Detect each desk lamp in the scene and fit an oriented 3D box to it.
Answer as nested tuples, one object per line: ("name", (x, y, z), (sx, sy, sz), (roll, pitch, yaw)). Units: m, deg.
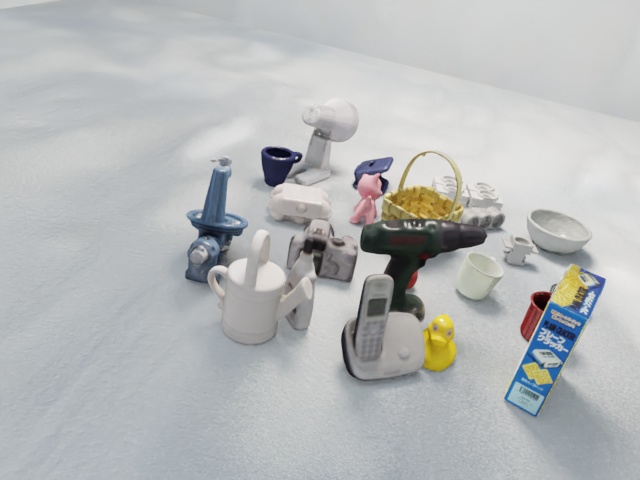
("desk lamp", (0.003, -0.280, 1.580), (0.117, 0.213, 0.204), (28, 34, 26))

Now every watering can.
("watering can", (-0.101, 0.073, 0.968), (0.173, 0.194, 0.100), (4, 31, -13))

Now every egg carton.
("egg carton", (-0.047, -0.084, 1.374), (0.150, 0.069, 0.107), (8, 30, -7))

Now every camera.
("camera", (0.011, 0.004, 1.216), (0.143, 0.101, 0.137), (12, 30, -1))

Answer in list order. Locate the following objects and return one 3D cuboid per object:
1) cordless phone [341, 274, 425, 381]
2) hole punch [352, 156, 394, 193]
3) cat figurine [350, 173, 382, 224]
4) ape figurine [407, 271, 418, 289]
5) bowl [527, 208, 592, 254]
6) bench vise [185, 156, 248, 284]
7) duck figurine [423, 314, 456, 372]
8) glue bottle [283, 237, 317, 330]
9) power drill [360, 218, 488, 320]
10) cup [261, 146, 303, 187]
("cordless phone", (0.115, 0.137, 0.946), (0.148, 0.185, 0.094), (-4, 34, -25))
("hole punch", (0.149, -0.193, 1.607), (0.101, 0.091, 0.109), (17, 30, 8))
("cat figurine", (0.122, -0.111, 1.433), (0.067, 0.118, 0.128), (13, 30, 2))
("ape figurine", (0.174, 0.052, 1.203), (0.078, 0.092, 0.076), (-16, 40, -39))
("bowl", (0.608, -0.012, 1.485), (0.167, 0.075, 0.167), (9, 30, -5))
("bench vise", (-0.191, -0.036, 1.092), (0.122, 0.220, 0.207), (2, 31, -16))
("duck figurine", (0.213, 0.171, 1.023), (0.077, 0.086, 0.105), (18, 31, 10))
("glue bottle", (-0.031, 0.071, 1.016), (0.037, 0.173, 0.078), (-6, 35, -28))
("power drill", (0.181, 0.048, 1.097), (0.229, 0.208, 0.075), (9, 30, -5))
("cup", (-0.104, -0.190, 1.508), (0.118, 0.095, 0.091), (-9, 36, -32))
